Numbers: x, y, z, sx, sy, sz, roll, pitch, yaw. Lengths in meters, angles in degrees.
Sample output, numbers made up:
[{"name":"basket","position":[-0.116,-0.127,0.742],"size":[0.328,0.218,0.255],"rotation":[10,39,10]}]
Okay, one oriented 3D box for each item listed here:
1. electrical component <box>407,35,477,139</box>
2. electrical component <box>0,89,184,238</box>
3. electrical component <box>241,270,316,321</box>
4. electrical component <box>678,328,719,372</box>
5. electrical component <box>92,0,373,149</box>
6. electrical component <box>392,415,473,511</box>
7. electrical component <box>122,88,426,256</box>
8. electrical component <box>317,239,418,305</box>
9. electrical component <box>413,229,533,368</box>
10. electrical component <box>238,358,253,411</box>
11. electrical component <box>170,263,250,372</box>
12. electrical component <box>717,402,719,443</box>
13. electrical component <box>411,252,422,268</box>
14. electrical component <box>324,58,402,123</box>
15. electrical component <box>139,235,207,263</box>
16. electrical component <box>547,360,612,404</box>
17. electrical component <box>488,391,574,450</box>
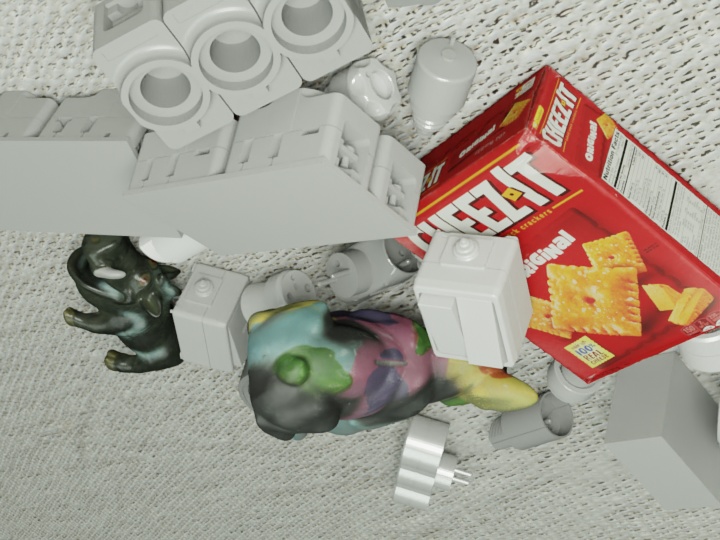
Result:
[{"name":"electrical component","position":[0.051,-0.118,0.716],"size":[0.040,0.040,0.078],"rotation":[20,144,2]},{"name":"electrical component","position":[-0.234,-0.087,0.881],"size":[0.186,0.060,0.105],"rotation":[3,140,23]},{"name":"electrical component","position":[-0.073,0.027,0.959],"size":[0.055,0.045,0.045],"rotation":[-21,127,42]},{"name":"electrical component","position":[0.307,0.055,0.798],"size":[0.138,0.052,0.073],"rotation":[-2,138,28]},{"name":"electrical component","position":[-0.079,-0.148,0.668],"size":[0.150,0.061,0.089],"rotation":[-24,135,13]},{"name":"electrical component","position":[0.079,0.203,1.101],"size":[0.074,0.052,0.138],"rotation":[16,144,7]},{"name":"electrical component","position":[-0.060,-0.065,0.757],"size":[0.186,0.060,0.105],"rotation":[-5,154,37]},{"name":"electrical component","position":[0.000,0.000,0.866],"size":[0.077,0.079,0.043],"rotation":[-29,80,47]},{"name":"electrical component","position":[0.077,0.019,0.741],"size":[0.062,0.061,0.096],"rotation":[7,141,24]},{"name":"electrical component","position":[-0.068,0.117,1.057],"size":[0.108,0.060,0.108],"rotation":[14,143,11]},{"name":"electrical component","position":[-0.132,0.042,0.993],"size":[0.061,0.061,0.096],"rotation":[14,143,10]},{"name":"electrical component","position":[0.322,0.119,0.839],"size":[0.074,0.052,0.138],"rotation":[4,168,22]},{"name":"electrical component","position":[0.061,-0.016,0.839],"size":[0.062,0.048,0.048],"rotation":[44,139,-17]},{"name":"electrical component","position":[-0.005,-0.117,0.744],"size":[0.043,0.043,0.062],"rotation":[42,141,-25]},{"name":"electrical component","position":[-0.157,-0.030,0.931],"size":[0.043,0.043,0.081],"rotation":[40,140,-23]},{"name":"electrical component","position":[0.185,0.082,0.900],"size":[0.045,0.045,0.055],"rotation":[22,144,-1]},{"name":"electrical component","position":[0.153,0.143,0.995],"size":[0.043,0.043,0.081],"rotation":[37,142,-20]}]
